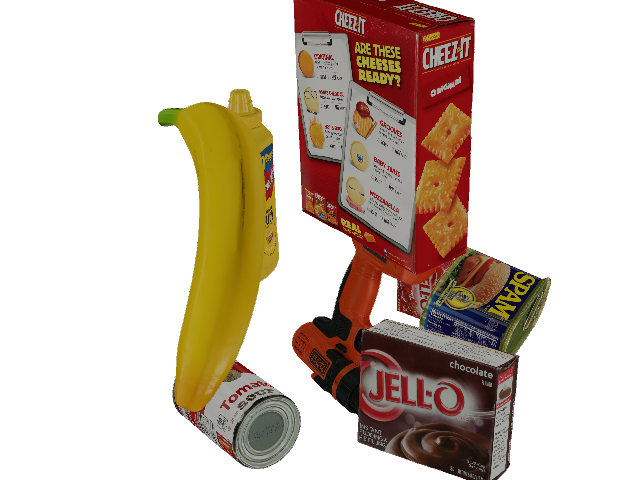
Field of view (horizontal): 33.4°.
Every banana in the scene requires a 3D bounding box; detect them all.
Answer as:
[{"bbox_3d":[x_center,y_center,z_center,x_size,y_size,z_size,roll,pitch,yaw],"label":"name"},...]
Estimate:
[{"bbox_3d":[-0.057,-0.006,0.591,0.037,0.198,0.070,16,-38,-33],"label":"banana"}]

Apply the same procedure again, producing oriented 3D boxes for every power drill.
[{"bbox_3d":[0.054,0.089,1.145,0.057,0.188,0.185,12,18,-41],"label":"power drill"}]

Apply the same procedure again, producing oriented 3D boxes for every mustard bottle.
[{"bbox_3d":[-0.076,-0.056,1.066,0.058,0.192,0.096,7,25,19],"label":"mustard bottle"}]

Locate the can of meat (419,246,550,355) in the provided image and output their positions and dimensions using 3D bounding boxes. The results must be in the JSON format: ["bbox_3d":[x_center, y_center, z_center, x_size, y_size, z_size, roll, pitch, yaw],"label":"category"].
[{"bbox_3d":[0.149,0.059,0.966,0.084,0.057,0.102,24,43,21],"label":"can of meat"}]

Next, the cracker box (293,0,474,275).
[{"bbox_3d":[0.054,-0.101,0.924,0.072,0.214,0.164,-21,33,-32],"label":"cracker box"}]

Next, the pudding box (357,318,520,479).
[{"bbox_3d":[0.082,0.113,0.761,0.114,0.090,0.039,12,20,32],"label":"pudding box"}]

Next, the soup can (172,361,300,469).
[{"bbox_3d":[-0.072,0.143,0.910,0.068,0.068,0.102,0,17,-38],"label":"soup can"}]

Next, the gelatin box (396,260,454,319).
[{"bbox_3d":[0.134,0.058,1.365,0.073,0.089,0.030,19,34,36],"label":"gelatin box"}]
